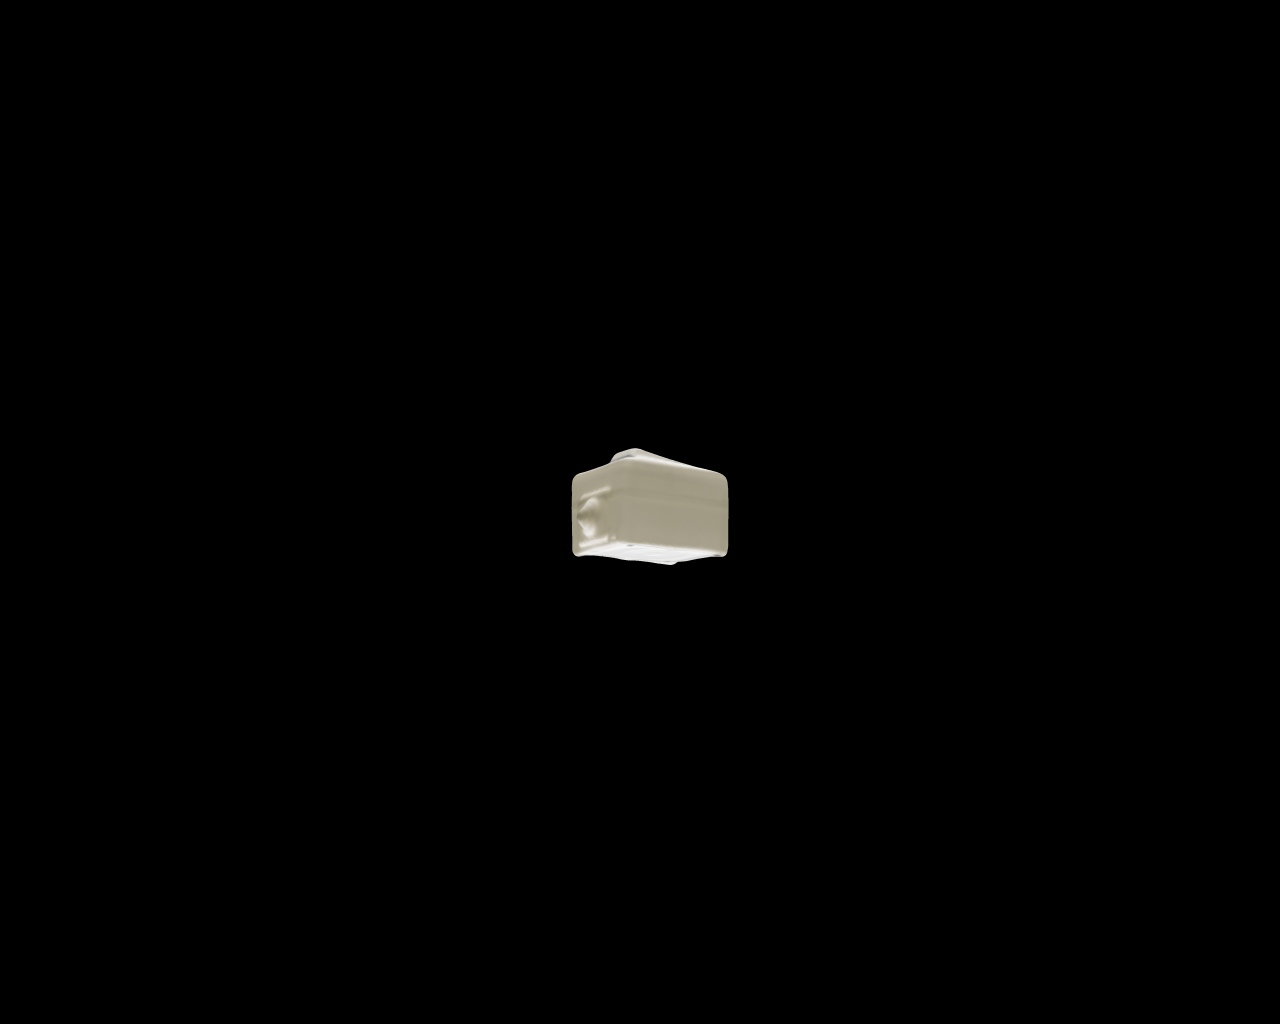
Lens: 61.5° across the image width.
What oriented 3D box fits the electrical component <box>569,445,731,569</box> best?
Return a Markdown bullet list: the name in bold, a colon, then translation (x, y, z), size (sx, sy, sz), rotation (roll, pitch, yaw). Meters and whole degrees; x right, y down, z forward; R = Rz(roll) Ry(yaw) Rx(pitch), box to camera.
- **electrical component**: translation (0.001, -0.003, 0.650), size (0.096, 0.061, 0.061), rotation (8, -14, -35)
